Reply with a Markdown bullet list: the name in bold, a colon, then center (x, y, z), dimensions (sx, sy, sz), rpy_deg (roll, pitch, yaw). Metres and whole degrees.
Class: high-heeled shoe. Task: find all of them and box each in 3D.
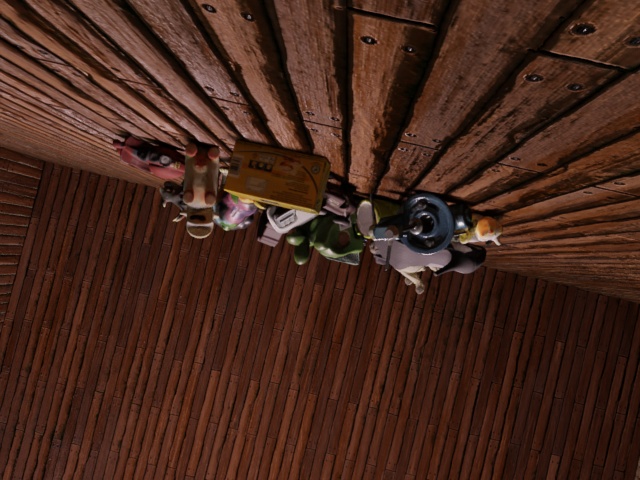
- **high-heeled shoe**: center (0.245, 0.016, 1.211), dimensions (0.145, 0.086, 0.249), rpy_deg (-25, -146, -26)

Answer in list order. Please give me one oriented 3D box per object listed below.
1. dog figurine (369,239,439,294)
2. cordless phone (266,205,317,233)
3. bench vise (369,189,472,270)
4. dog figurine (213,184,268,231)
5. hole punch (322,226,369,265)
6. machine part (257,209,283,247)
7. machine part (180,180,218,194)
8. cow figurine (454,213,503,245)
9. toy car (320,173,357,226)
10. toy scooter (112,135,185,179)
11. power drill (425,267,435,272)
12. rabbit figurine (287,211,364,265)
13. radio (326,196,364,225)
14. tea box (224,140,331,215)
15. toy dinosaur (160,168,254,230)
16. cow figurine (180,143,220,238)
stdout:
- **dog figurine**: center (0.204, 0.027, 1.387), dimensions (0.190, 0.121, 0.172), rpy_deg (35, -176, -16)
- **cordless phone**: center (-0.048, -0.080, 1.168), dimensions (0.147, 0.088, 0.184), rpy_deg (-30, -179, -3)
- **bench vise**: center (0.167, -0.029, 1.046), dimensions (0.224, 0.128, 0.240), rpy_deg (4, -169, 33)
- **dog figurine**: center (-0.172, -0.092, 1.198), dimensions (0.108, 0.191, 0.219), rpy_deg (33, -173, -13)
- **hole punch**: center (0.065, -0.007, 1.414), dimensions (0.142, 0.092, 0.115), rpy_deg (16, 148, 18)
- **machine part**: center (-0.130, -0.070, 1.536), dimensions (0.056, 0.179, 0.179), rpy_deg (18, 177, -16)
- **machine part**: center (-0.274, -0.139, 1.242), dimensions (0.084, 0.039, 0.139), rpy_deg (15, -138, -11)
- **cow figurine**: center (0.335, -0.022, 1.127), dimensions (0.098, 0.068, 0.167), rpy_deg (8, -176, -19)
- **toy car**: center (0.032, -0.086, 1.129), dimensions (0.053, 0.089, 0.202), rpy_deg (13, 177, 23)
- **toy scooter**: center (-0.405, -0.198, 1.249), dimensions (0.184, 0.075, 0.135), rpy_deg (18, 178, 9)
- **power drill**: center (0.286, 0.012, 1.597), dimensions (0.232, 0.085, 0.207), rpy_deg (8, -159, -10)
- **rabbit figurine**: center (-0.003, -0.004, 1.295), dimensions (0.159, 0.121, 0.170), rpy_deg (-33, -157, -29)
- **radio**: center (0.126, -0.062, 1.416), dimensions (0.229, 0.073, 0.131), rpy_deg (14, 179, -26)
- **tea box**: center (-0.074, -0.111, 0.961), dimensions (0.170, 0.098, 0.068), rpy_deg (15, 178, 9)
- **toy dinosaur**: center (-0.258, -0.094, 1.516), dimensions (0.131, 0.192, 0.404), rpy_deg (15, 178, 31)
- **cow figurine**: center (-0.254, -0.101, 1.137), dimensions (0.085, 0.194, 0.127), rpy_deg (2, -176, -11)
